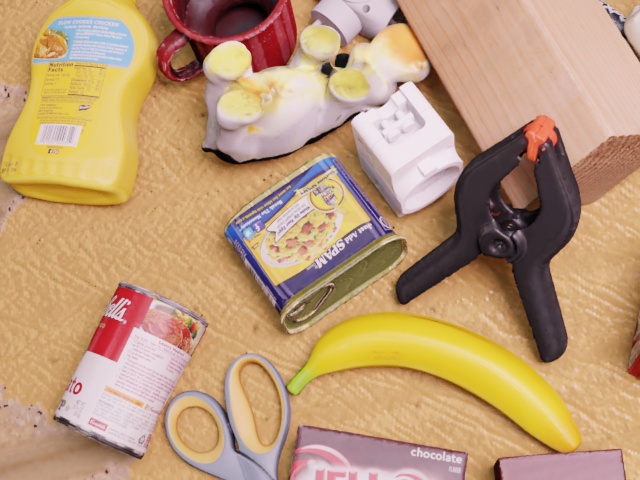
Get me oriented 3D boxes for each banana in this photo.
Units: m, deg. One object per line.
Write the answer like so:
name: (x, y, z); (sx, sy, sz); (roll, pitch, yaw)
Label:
banana: (0.079, 0.088, 0.712); (0.198, 0.037, 0.069); (11, 97, 13)

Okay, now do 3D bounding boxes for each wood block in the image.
wood block: (0.139, -0.130, 0.725); (0.090, 0.090, 0.206); (-9, 64, -41)

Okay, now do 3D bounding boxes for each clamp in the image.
clamp: (0.127, 0.004, 0.680); (0.120, 0.172, 0.039); (25, 42, 4)

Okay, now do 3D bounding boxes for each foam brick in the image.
foam brick: (0.151, 0.161, 0.667); (0.078, 0.053, 0.051); (-5, 72, 7)

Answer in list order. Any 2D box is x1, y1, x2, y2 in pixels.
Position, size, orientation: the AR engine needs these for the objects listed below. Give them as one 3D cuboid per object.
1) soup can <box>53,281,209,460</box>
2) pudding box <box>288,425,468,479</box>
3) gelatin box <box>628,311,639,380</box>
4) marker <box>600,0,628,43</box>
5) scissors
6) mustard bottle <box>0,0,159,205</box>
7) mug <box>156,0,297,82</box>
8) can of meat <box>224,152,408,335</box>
soup can: (-0.127, 0.088, 0.721); (0.068, 0.068, 0.102); (22, 77, 14)
pudding box: (0.033, 0.172, 0.680); (0.113, 0.039, 0.090); (9, 73, 0)
gelatin box: (0.225, 0.043, 0.683); (0.030, 0.073, 0.089); (13, 75, 11)
marker: (0.209, -0.162, 0.780); (0.121, 0.020, 0.020); (42, 82, 18)
scissors: (-0.051, 0.176, 0.710); (0.096, 0.016, 0.202); (-9, 72, 7)
mustard bottle: (-0.171, -0.124, 0.799); (0.096, 0.058, 0.191); (4, 73, 16)
mug: (-0.070, -0.159, 0.784); (0.117, 0.081, 0.093); (-43, 72, -7)
can of meat: (-0.005, 0.001, 0.738); (0.102, 0.057, 0.084); (-34, 69, -5)
